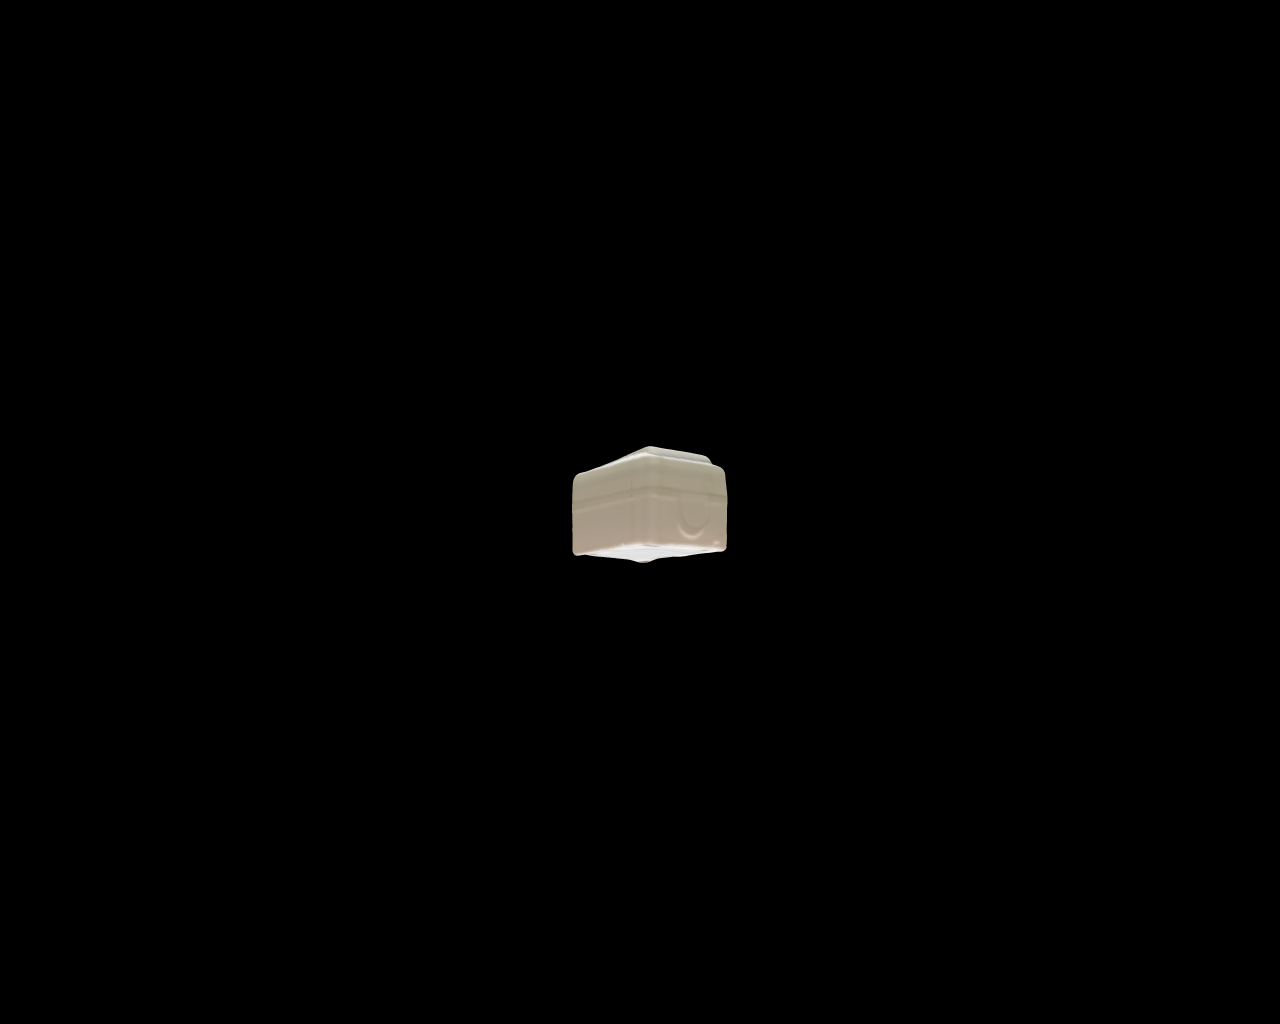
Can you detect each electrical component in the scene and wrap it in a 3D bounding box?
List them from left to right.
[{"bbox_3d":[0.001,-0.003,0.650,0.062,0.061,0.096,7,-11,-39],"label":"electrical component"}]
